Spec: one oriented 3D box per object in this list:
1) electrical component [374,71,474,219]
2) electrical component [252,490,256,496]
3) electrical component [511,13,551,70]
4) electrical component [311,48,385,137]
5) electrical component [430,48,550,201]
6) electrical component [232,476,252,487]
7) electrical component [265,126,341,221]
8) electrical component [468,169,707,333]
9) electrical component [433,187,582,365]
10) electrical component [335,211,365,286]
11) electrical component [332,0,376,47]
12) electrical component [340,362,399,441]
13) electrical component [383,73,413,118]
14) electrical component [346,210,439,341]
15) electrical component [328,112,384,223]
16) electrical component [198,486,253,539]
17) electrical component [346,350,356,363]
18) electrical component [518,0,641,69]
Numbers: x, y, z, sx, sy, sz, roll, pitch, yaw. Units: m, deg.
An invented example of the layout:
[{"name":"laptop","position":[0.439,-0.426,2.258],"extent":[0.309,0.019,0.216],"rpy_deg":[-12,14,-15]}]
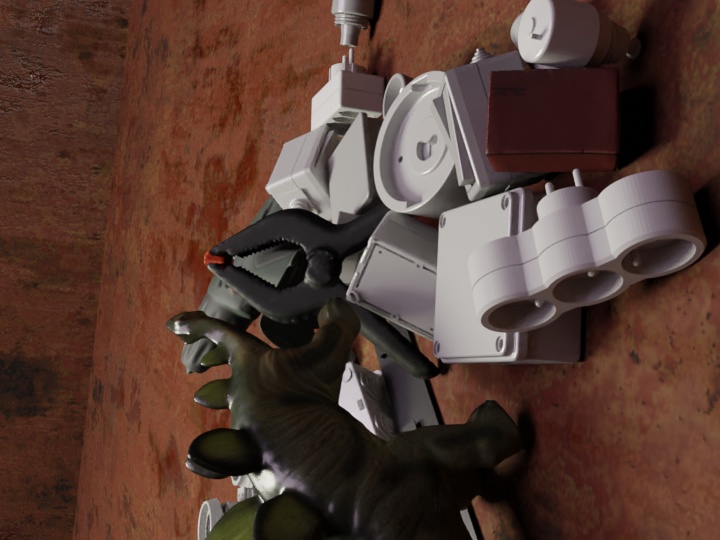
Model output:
[{"name":"electrical component","position":[0.066,-0.088,0.808],"extent":[0.108,0.060,0.108],"rpy_deg":[-27,56,49]},{"name":"electrical component","position":[-0.082,0.221,0.976],"extent":[0.046,0.040,0.040],"rpy_deg":[-106,30,-57]},{"name":"electrical component","position":[0.128,-0.136,0.701],"extent":[0.044,0.044,0.065],"rpy_deg":[124,140,-51]},{"name":"electrical component","position":[-0.012,-0.180,1.064],"extent":[0.083,0.047,0.075],"rpy_deg":[153,120,-65]},{"name":"electrical component","position":[0.084,-0.099,0.715],"extent":[0.061,0.061,0.096],"rpy_deg":[92,161,-85]},{"name":"electrical component","position":[-0.092,0.169,1.157],"extent":[0.089,0.062,0.150],"rpy_deg":[-113,35,-52]},{"name":"electrical component","position":[-0.044,-0.086,1.048],"extent":[0.061,0.061,0.096],"rpy_deg":[-20,32,27]},{"name":"electrical component","position":[0.122,-0.023,0.611],"extent":[0.138,0.052,0.073],"rpy_deg":[-26,56,32]},{"name":"electrical component","position":[0.098,0.008,0.716],"extent":[0.109,0.056,0.108],"rpy_deg":[166,109,-68]},{"name":"electrical component","position":[0.000,0.000,0.947],"extent":[0.053,0.059,0.095],"rpy_deg":[-82,5,-46]},{"name":"electrical component","position":[-0.007,-0.256,1.078],"extent":[0.043,0.043,0.062],"rpy_deg":[-158,74,-68]},{"name":"electrical component","position":[-0.015,0.137,0.915],"extent":[0.100,0.048,0.099],"rpy_deg":[-34,54,20]},{"name":"electrical component","position":[0.052,-0.134,0.874],"extent":[0.045,0.055,0.045],"rpy_deg":[-174,90,-69]},{"name":"electrical component","position":[0.049,0.005,0.811],"extent":[0.061,0.096,0.061],"rpy_deg":[-67,-6,34]},{"name":"electrical component","position":[0.010,-0.081,0.977],"extent":[0.099,0.048,0.099],"rpy_deg":[130,141,-55]},{"name":"electrical component","position":[-0.125,0.253,1.055],"extent":[0.058,0.057,0.078],"rpy_deg":[144,129,-63]},{"name":"electrical component","position":[-0.028,0.098,1.044],"extent":[0.046,0.040,0.040],"rpy_deg":[-66,27,27]},{"name":"electrical component","position":[0.131,-0.138,0.639],"extent":[0.040,0.078,0.040],"rpy_deg":[-174,90,-69]}]
